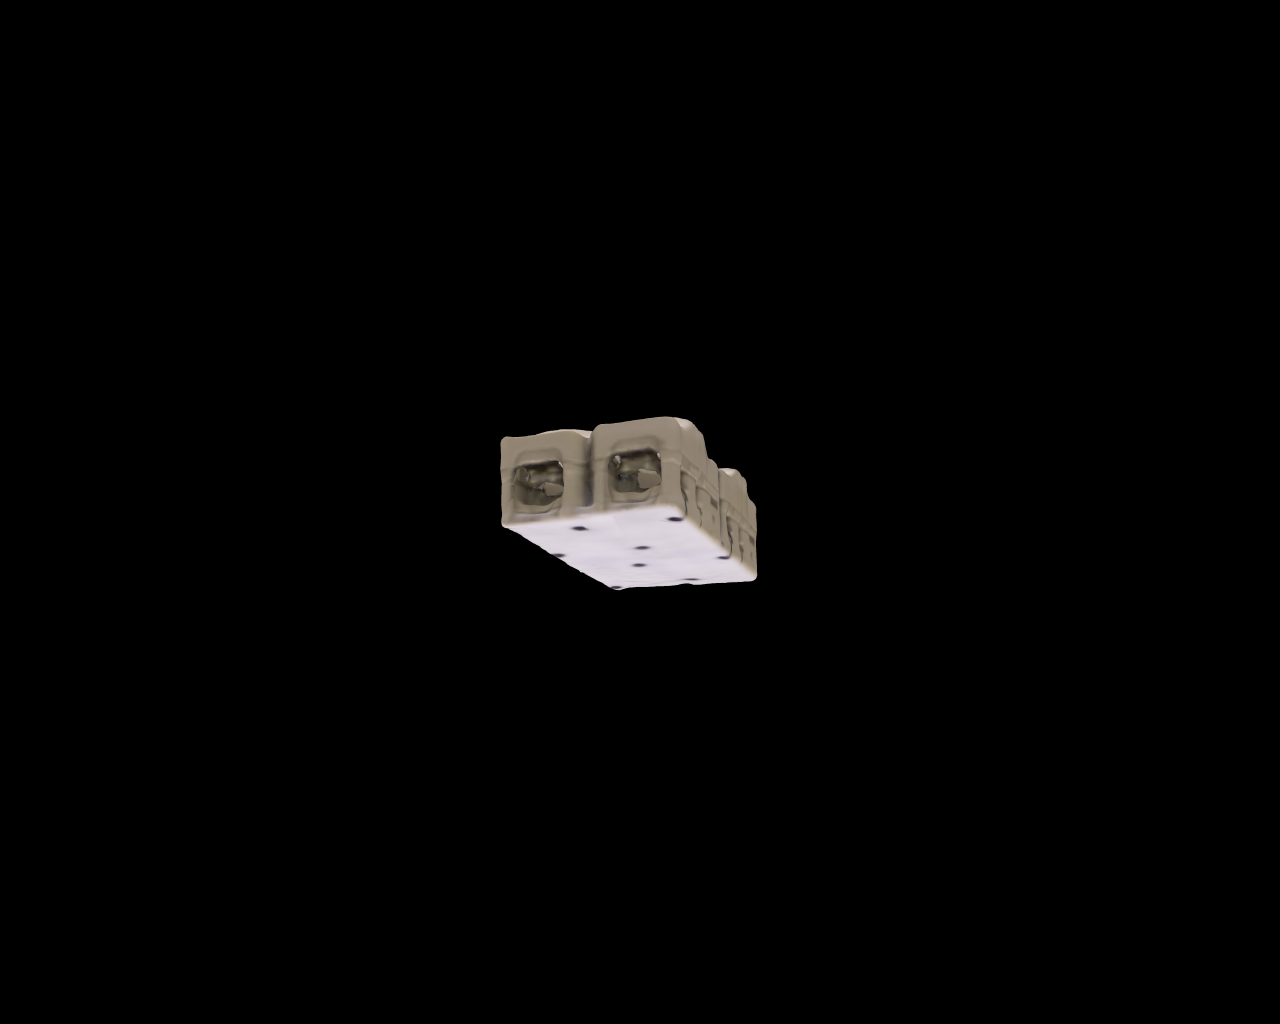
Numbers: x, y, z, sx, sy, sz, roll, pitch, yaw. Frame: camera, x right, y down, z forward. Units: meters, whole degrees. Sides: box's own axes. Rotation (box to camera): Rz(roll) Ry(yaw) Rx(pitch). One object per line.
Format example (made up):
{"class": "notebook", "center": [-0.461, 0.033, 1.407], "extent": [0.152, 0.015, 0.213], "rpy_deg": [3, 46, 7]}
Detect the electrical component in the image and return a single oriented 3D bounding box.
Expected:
{"class": "electrical component", "center": [0.001, -0.003, 0.650], "extent": [0.105, 0.060, 0.186], "rpy_deg": [-6, -17, 19]}
